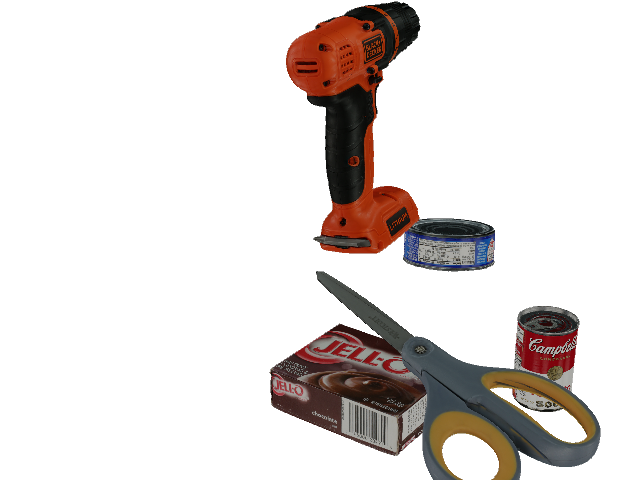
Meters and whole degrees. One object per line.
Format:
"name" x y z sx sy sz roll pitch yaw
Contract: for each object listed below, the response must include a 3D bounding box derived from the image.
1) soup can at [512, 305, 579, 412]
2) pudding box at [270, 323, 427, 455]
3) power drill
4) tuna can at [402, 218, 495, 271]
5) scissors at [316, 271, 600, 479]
"soup can" 0.254 0.134 1.213 0.068 0.102 0.068 0 23 0
"pudding box" 0.033 0.107 0.785 0.114 0.039 0.089 18 30 31
"power drill" 0.039 -0.095 0.874 0.057 0.188 0.184 3 22 31
"tuna can" 0.121 0.003 1.002 0.086 0.034 0.086 1 12 0
"scissors" 0.048 0.076 0.569 0.202 0.016 0.096 23 46 33
